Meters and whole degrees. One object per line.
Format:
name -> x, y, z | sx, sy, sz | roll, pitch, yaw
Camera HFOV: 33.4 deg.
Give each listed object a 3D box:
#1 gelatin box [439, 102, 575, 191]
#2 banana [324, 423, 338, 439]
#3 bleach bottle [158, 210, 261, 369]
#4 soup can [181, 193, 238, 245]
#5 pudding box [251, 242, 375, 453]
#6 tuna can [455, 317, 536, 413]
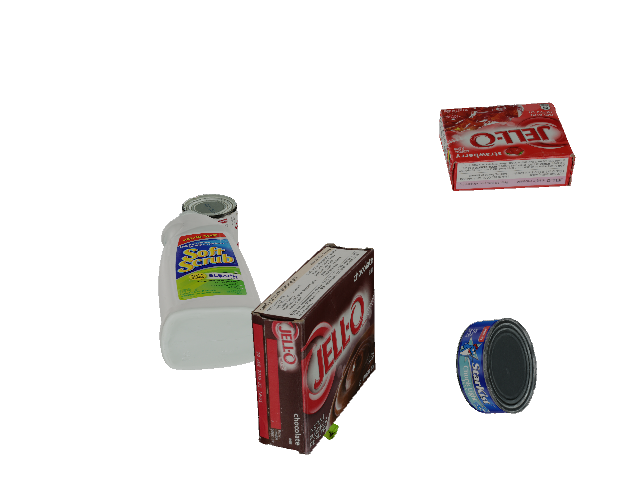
gelatin box -> 0.137, -0.071, 0.792 | 0.089, 0.030, 0.073 | -3, 38, 0
banana -> -0.013, 0.091, 0.869 | 0.069, 0.037, 0.197 | 21, 32, -5
bleach bottle -> -0.125, 0.035, 1.080 | 0.102, 0.068, 0.251 | -3, 27, -15
soup can -> -0.133, 0.003, 1.297 | 0.068, 0.102, 0.068 | 0, 26, 0
pudding box -> -0.001, 0.063, 0.660 | 0.039, 0.090, 0.113 | 8, 25, 20
tuna can -> 0.160, 0.114, 0.969 | 0.034, 0.086, 0.085 | -10, -6, 41
